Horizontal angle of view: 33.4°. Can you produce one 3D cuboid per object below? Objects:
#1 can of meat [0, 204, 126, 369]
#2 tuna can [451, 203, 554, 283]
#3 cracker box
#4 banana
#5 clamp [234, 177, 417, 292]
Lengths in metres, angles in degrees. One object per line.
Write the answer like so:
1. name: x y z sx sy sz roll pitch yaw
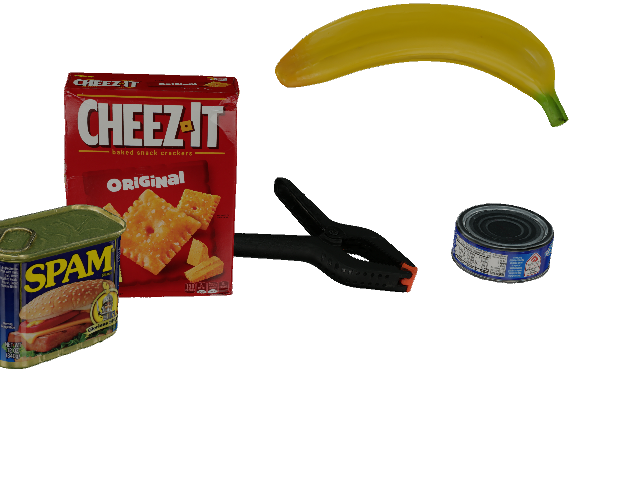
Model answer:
1. can of meat: -0.183 0.030 0.718 0.058 0.084 0.101 24 28 37
2. tuna can: 0.157 0.001 0.922 0.086 0.034 0.086 2 29 -1
3. cracker box: -0.164 -0.051 1.044 0.164 0.214 0.072 0 22 -9
4. banana: 0.071 -0.122 0.694 0.197 0.069 0.037 7 -19 -7
5. clamp: 0.002 0.008 1.173 0.210 0.036 0.164 27 36 16
